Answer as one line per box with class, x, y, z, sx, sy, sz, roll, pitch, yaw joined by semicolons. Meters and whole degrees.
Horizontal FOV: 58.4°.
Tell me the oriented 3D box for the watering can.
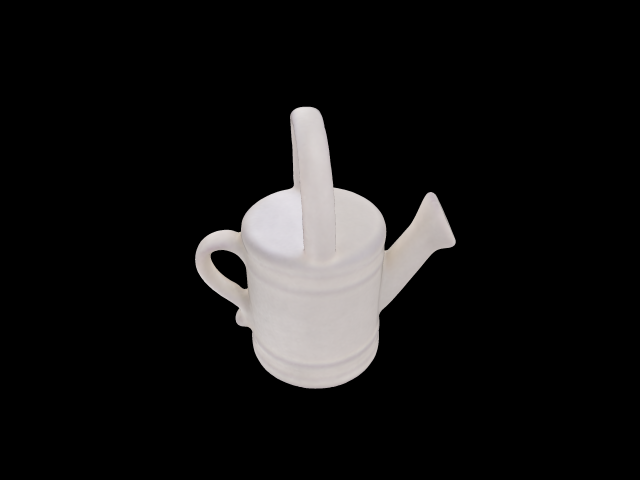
watering can;0.003;0.000;0.402;0.173;0.194;0.100;-16;39;-21
